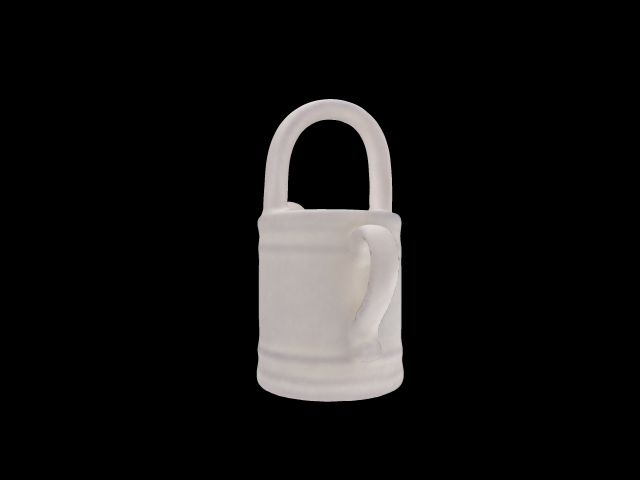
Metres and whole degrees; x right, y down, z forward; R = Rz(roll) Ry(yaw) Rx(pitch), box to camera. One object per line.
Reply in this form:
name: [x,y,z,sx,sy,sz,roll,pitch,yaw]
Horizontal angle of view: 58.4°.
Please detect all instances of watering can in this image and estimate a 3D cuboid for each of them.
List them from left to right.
watering can: [0.002,0.001,0.399,0.172,0.194,0.101,0,0,45]
